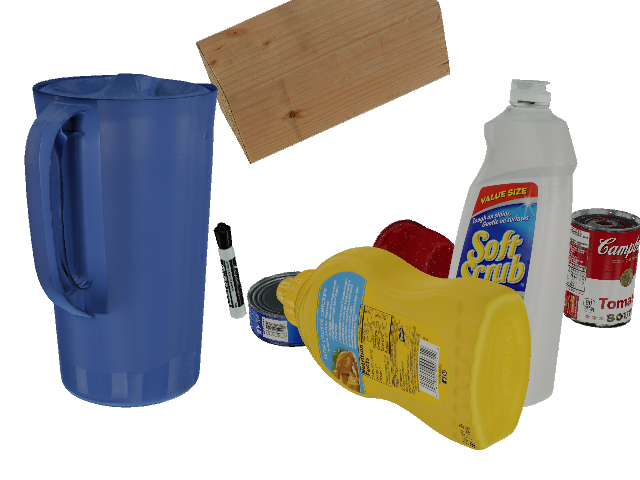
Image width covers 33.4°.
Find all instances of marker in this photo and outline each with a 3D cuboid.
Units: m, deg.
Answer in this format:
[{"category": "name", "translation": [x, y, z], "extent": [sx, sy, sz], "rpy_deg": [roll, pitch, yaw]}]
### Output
[{"category": "marker", "translation": [-0.103, 0.034, 1.209], "extent": [0.020, 0.121, 0.020], "rpy_deg": [-6, 30, 3]}]

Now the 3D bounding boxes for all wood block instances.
[{"category": "wood block", "translation": [0.004, -0.167, 0.982], "extent": [0.206, 0.090, 0.091], "rpy_deg": [-25, -39, -5]}]

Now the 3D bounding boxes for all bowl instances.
[{"category": "bowl", "translation": [0.125, 0.052, 1.211], "extent": [0.055, 0.162, 0.161], "rpy_deg": [-11, -8, 42]}]

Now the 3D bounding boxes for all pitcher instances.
[{"category": "pitcher", "translation": [-0.150, 0.000, 0.799], "extent": [0.149, 0.243, 0.145], "rpy_deg": [-4, 16, -22]}]

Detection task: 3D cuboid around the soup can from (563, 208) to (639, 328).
[{"category": "soup can", "translation": [0.275, 0.027, 1.046], "extent": [0.068, 0.102, 0.068], "rpy_deg": [1, 18, 0]}]

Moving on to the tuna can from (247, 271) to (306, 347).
[{"category": "tuna can", "translation": [-0.023, 0.062, 0.976], "extent": [0.086, 0.034, 0.086], "rpy_deg": [-2, 25, 1]}]

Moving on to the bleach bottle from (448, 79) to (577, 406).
[{"category": "bleach bottle", "translation": [0.148, -0.001, 0.848], "extent": [0.103, 0.251, 0.067], "rpy_deg": [13, 15, 40]}]

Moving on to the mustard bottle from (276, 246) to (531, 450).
[{"category": "mustard bottle", "translation": [0.040, 0.055, 0.674], "extent": [0.058, 0.096, 0.192], "rpy_deg": [-18, 25, -40]}]
